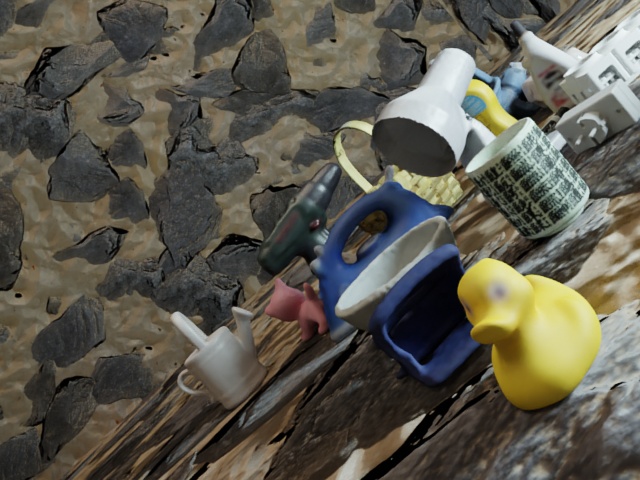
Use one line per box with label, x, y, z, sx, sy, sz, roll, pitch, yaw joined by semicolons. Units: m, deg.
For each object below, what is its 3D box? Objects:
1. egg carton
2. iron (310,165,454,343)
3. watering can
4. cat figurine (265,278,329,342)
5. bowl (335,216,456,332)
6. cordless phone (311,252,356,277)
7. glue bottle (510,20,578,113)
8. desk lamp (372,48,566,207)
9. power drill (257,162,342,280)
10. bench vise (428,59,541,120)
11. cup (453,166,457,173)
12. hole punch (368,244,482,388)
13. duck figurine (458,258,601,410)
egg carton;0.437;-0.295;1.057;0.107;0.069;0.150;-42;5;10
iron;0.070;0.014;0.854;0.258;0.141;0.118;-43;5;-10
watering can;-0.190;0.196;1.032;0.173;0.194;0.100;-45;6;-29
cat figurine;-0.038;0.113;1.000;0.067;0.118;0.127;-46;6;-39
bowl;0.100;0.053;0.657;0.167;0.075;0.167;-42;5;5
cordless phone;0.001;0.014;1.161;0.094;0.185;0.147;-42;5;2
glue bottle;0.371;-0.293;0.945;0.078;0.173;0.037;-37;7;45
desk lamp;0.201;-0.148;0.791;0.203;0.213;0.117;-45;5;-24
power drill;0.010;0.004;1.040;0.230;0.208;0.075;-43;5;-6
bench vise;0.325;-0.305;1.162;0.208;0.220;0.121;-46;6;-37
cup;0.253;-0.169;1.296;0.117;0.095;0.092;-39;6;37
hole punch;0.092;0.065;0.514;0.109;0.091;0.101;-43;5;-9
duck figurine;0.130;0.048;0.382;0.077;0.086;0.105;-38;6;40
